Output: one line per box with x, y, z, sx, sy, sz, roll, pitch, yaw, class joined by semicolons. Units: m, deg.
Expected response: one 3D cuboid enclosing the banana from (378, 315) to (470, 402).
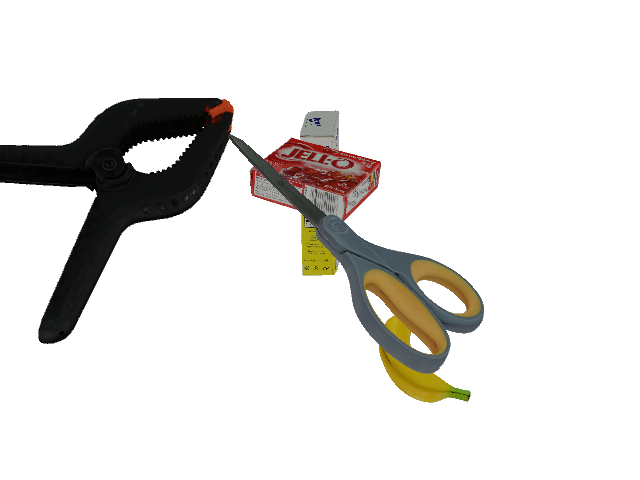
0.103;0.137;1.236;0.069;0.037;0.198;8;22;-21;banana

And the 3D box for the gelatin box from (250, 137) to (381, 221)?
-0.004;-0.053;0.901;0.089;0.030;0.073;18;33;21;gelatin box

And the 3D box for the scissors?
0.027;-0.002;0.658;0.096;0.202;0.016;-8;-40;-37;scissors

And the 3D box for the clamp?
-0.142;-0.032;0.721;0.209;0.165;0.036;-25;-21;-22;clamp

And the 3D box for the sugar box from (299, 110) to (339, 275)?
0.000;-0.056;1.257;0.048;0.176;0.093;-1;24;5;sugar box
